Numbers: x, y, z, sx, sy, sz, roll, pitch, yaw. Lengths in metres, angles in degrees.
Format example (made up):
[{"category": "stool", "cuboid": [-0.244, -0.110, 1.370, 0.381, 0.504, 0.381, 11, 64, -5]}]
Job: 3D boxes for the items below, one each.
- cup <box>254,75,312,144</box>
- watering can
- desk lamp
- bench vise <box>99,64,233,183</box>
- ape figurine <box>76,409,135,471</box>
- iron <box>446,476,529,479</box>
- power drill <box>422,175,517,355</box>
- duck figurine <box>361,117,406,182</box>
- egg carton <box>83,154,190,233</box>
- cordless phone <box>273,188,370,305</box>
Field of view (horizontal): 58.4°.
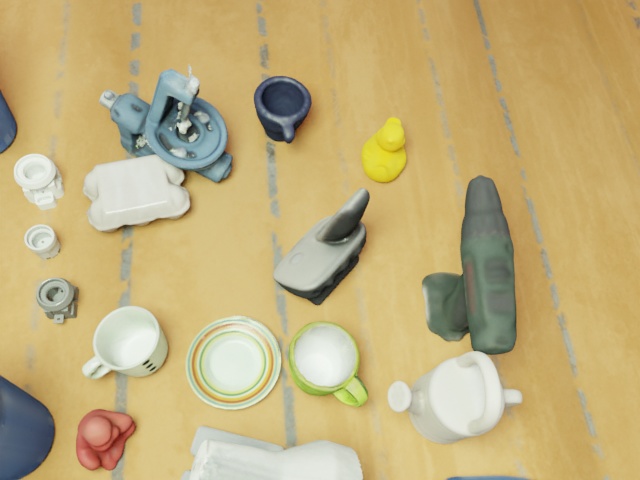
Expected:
[{"category": "cup", "cuboid": [-0.060, -0.194, 0.937, 0.092, 0.095, 0.117, -8, 67, -11]}, {"category": "watering can", "cuboid": [0.176, 0.205, 0.736, 0.173, 0.194, 0.101, -20, 70, -15]}, {"category": "desk lamp", "cuboid": [-0.067, 0.282, 0.659, 0.203, 0.213, 0.118, 14, 65, -1]}, {"category": "bench vise", "cuboid": [-0.232, -0.175, 0.836, 0.207, 0.220, 0.121, 8, 65, -4]}, {"category": "ape figurine", "cuboid": [-0.273, 0.244, 0.715, 0.078, 0.092, 0.076, -28, 72, -18]}, {"category": "iron", "cuboid": [0.266, 0.352, 0.711, 0.258, 0.141, 0.118, -1, 66, -8]}, {"category": "power drill", "cuboid": [0.208, 0.054, 0.799, 0.075, 0.208, 0.229, -1, 66, -8]}, {"category": "duck figurine", "cuboid": [0.112, -0.154, 0.946, 0.077, 0.086, 0.104, 16, 65, 0]}, {"category": "egg carton", "cuboid": [-0.277, -0.070, 0.867, 0.150, 0.069, 0.107, -14, 69, -13]}, {"category": "cordless phone", "cuboid": [0.007, 0.003, 0.808, 0.094, 0.185, 0.148, 35, 67, 9]}]
